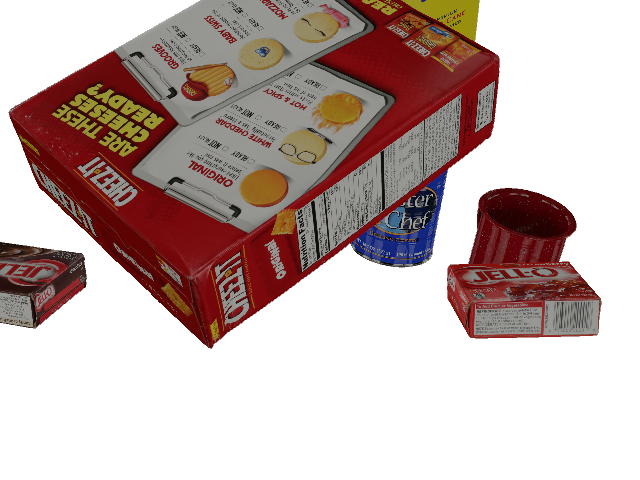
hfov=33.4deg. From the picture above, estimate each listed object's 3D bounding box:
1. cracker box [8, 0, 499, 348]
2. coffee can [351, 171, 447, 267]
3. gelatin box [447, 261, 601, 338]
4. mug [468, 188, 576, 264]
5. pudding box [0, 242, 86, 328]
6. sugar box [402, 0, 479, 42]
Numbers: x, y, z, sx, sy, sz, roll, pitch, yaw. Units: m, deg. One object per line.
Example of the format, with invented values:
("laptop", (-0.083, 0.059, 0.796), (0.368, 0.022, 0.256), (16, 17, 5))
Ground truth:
("cracker box", (-0.033, -0.063, 0.592), (0.213, 0.072, 0.164), (-37, 56, -23))
("coffee can", (0.095, -0.054, 1.274), (0.102, 0.140, 0.103), (6, 28, -3))
("gelatin box", (0.135, 0.038, 0.721), (0.089, 0.030, 0.073), (-1, 18, -3))
("mug", (0.183, 0.001, 1.027), (0.093, 0.081, 0.117), (-6, 35, -25))
("pudding box", (-0.278, 0.037, 0.944), (0.114, 0.039, 0.090), (5, 22, 17))
("sugar box", (0.080, -0.184, 0.812), (0.093, 0.176, 0.048), (-31, 51, -31))
